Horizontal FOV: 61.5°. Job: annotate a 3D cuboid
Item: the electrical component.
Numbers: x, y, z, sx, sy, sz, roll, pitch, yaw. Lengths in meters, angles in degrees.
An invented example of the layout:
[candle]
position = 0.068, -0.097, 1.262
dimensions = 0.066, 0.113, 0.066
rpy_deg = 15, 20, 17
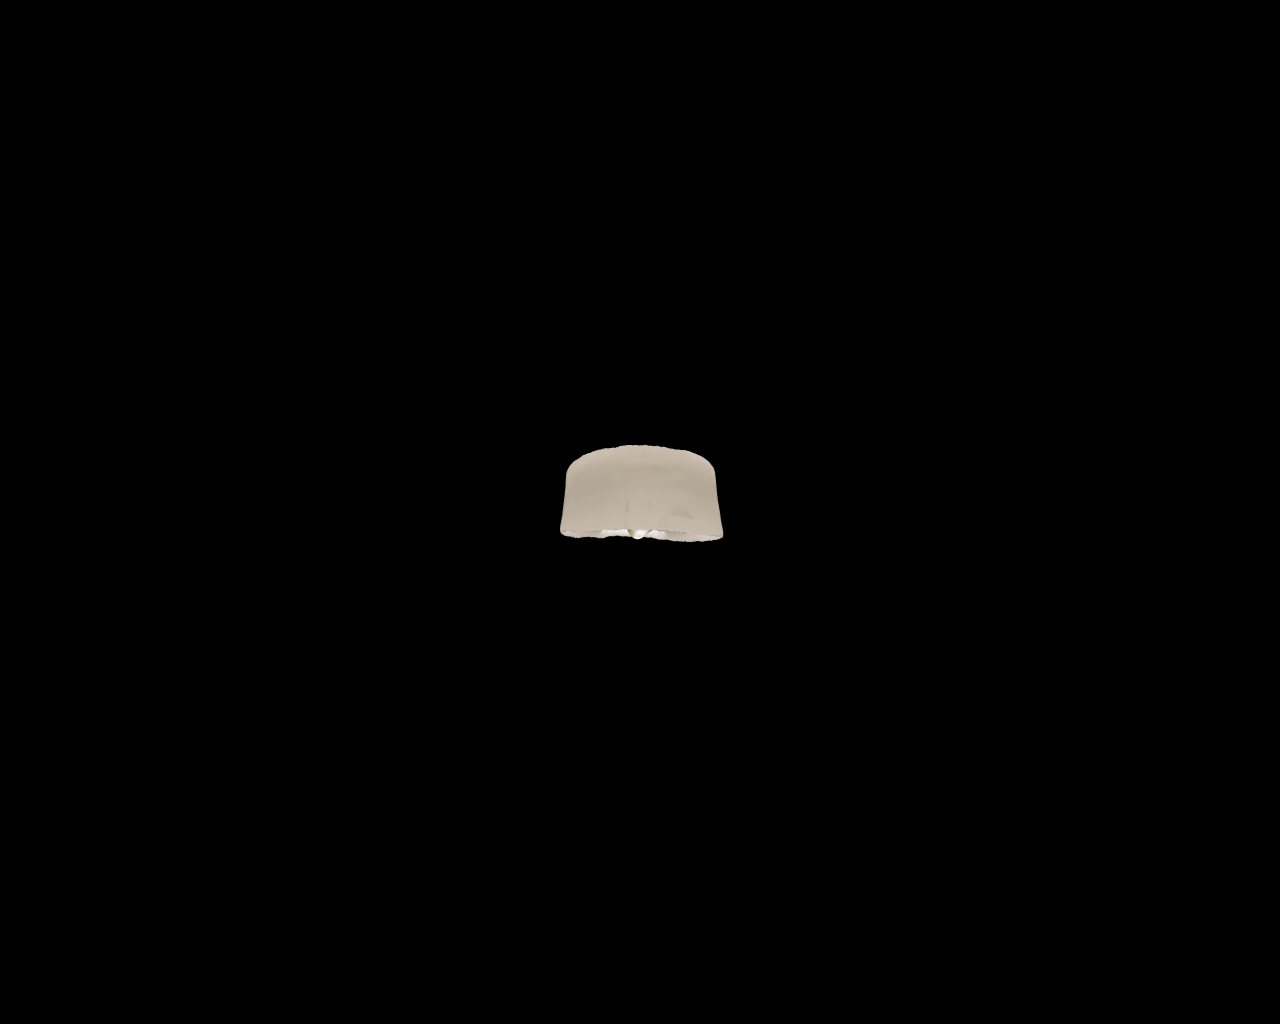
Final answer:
[electrical component]
position = 0.001, -0.003, 0.650
dimensions = 0.099, 0.064, 0.099
rpy_deg = 0, -18, 0
